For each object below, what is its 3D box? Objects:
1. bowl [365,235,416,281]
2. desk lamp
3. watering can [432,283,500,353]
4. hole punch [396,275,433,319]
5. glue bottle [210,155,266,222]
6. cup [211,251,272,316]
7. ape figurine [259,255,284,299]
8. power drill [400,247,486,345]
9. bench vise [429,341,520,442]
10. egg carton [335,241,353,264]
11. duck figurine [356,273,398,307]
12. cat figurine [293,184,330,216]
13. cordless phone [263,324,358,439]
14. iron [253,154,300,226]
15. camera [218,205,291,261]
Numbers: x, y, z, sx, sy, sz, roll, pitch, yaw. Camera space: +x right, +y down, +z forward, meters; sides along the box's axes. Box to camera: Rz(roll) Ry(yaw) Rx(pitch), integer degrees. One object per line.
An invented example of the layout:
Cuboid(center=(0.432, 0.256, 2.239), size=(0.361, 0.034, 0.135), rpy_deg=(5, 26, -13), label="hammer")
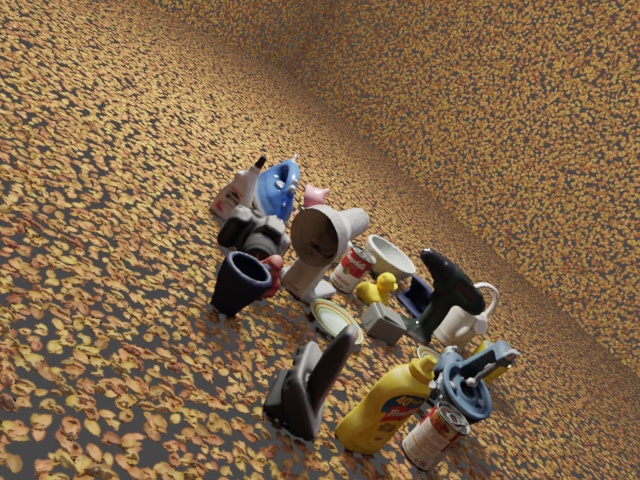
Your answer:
Cuboid(center=(0.185, 0.064, 1.622), size=(0.168, 0.074, 0.167), rpy_deg=(33, 19, -13), label="bowl")
Cuboid(center=(0.006, 0.021, 1.190), size=(0.117, 0.213, 0.204), rpy_deg=(44, 20, 19), label="desk lamp")
Cuboid(center=(0.391, 0.198, 1.489), size=(0.101, 0.194, 0.172), rpy_deg=(25, 22, -31), label="watering can")
Cuboid(center=(0.279, 0.154, 1.552), size=(0.101, 0.091, 0.108), rpy_deg=(13, 30, -51), label="hole punch")
Cuboid(center=(-0.170, -0.116, 1.262), size=(0.078, 0.173, 0.037), rpy_deg=(38, 19, 4), label="glue bottle")
Cuboid(center=(-0.136, 0.080, 0.984), size=(0.091, 0.095, 0.118), rpy_deg=(43, 19, 16), label="cup")
Cuboid(center=(-0.103, 0.066, 1.080), size=(0.078, 0.092, 0.076), rpy_deg=(32, 19, -13), label="ape figurine")
Cuboid(center=(0.281, 0.146, 1.394), size=(0.230, 0.208, 0.075), rpy_deg=(30, 20, -21), label="power drill")
Cuboid(center=(0.283, 0.256, 1.122), size=(0.122, 0.219, 0.207), rpy_deg=(26, 22, -30), label="bench vise")
Cuboid(center=(0.013, 0.005, 1.464), size=(0.151, 0.069, 0.107), rpy_deg=(15, 29, -48), label="egg carton")
Cuboid(center=(0.147, 0.117, 1.414), size=(0.105, 0.086, 0.077), rpy_deg=(22, 24, -38), label="duck figurine")
Cuboid(center=(-0.014, -0.092, 1.568), size=(0.067, 0.117, 0.127), rpy_deg=(24, 23, -34), label="cat figurine")
Cuboid(center=(0.009, 0.187, 0.851), size=(0.094, 0.185, 0.147), rpy_deg=(35, 19, -6), label="cordless phone")
Cuboid(center=(-0.094, -0.131, 1.481), size=(0.119, 0.141, 0.258), rpy_deg=(30, 20, -20), label="iron")
Cuboid(center=(-0.130, 0.000, 1.173), size=(0.143, 0.100, 0.137), rpy_deg=(33, 19, -12), label="camera")
